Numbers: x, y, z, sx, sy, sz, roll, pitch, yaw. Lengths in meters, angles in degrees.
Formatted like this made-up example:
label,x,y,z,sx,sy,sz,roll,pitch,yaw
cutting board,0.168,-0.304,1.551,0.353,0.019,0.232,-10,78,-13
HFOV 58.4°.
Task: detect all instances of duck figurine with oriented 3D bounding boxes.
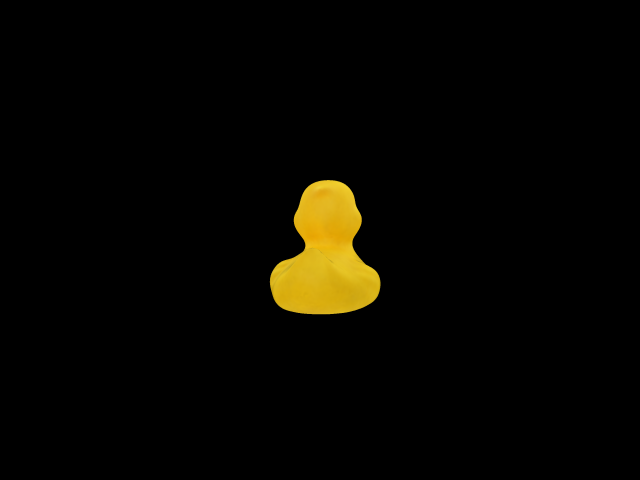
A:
label,x,y,z,sx,sy,sz,roll,pitch,yaw
duck figurine,0.004,0.001,0.400,0.077,0.086,0.105,1,7,12
